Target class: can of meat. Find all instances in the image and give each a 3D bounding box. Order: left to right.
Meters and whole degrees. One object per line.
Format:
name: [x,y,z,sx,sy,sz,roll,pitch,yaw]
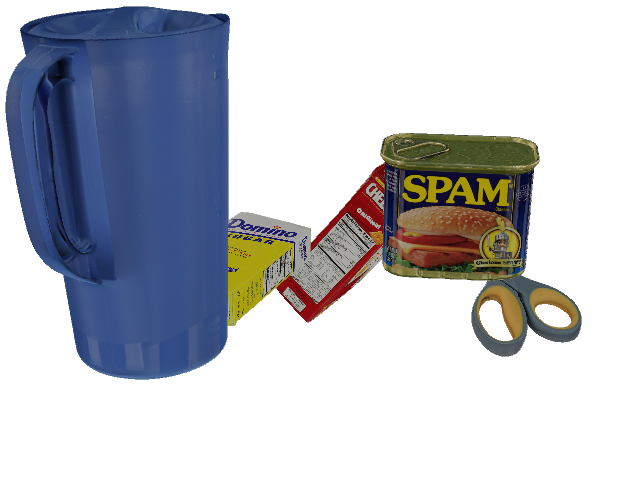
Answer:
can of meat: [0.090,-0.022,0.710,0.102,0.084,0.057,3,25,6]

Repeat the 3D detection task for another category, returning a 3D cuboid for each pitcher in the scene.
pitcher: [-0.128,-0.030,0.716,0.149,0.243,0.145,-7,21,-16]

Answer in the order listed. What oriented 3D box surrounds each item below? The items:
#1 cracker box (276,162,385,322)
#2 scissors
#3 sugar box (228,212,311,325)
cracker box: [0.057,-0.016,1.272,0.214,0.072,0.164,-48,-7,34]
scissors: [0.166,0.025,0.902,0.096,0.016,0.201,5,39,4]
sugar box: [-0.088,0.025,1.132,0.093,0.048,0.176,14,31,21]
